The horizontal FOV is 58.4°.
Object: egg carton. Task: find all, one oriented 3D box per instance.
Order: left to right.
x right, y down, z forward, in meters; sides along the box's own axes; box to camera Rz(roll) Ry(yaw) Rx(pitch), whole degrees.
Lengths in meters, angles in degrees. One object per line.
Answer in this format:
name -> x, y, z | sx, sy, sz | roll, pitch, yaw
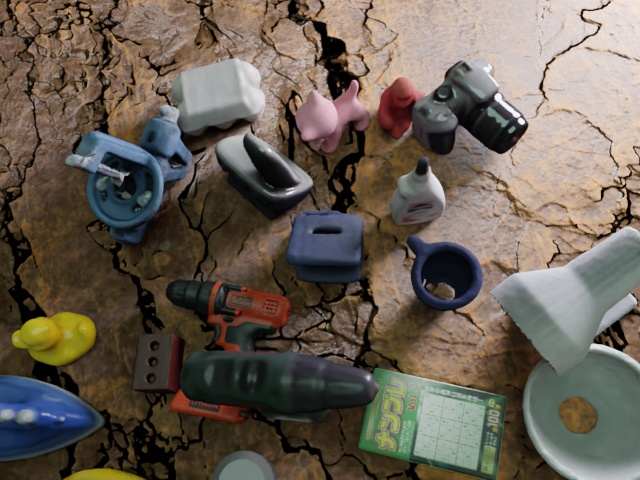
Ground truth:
egg carton -> -0.165, -0.231, 0.928 | 0.150, 0.069, 0.107 | -15, 69, 1

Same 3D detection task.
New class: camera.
camera -> 0.229, -0.187, 0.849 | 0.143, 0.101, 0.136 | -40, 71, -8

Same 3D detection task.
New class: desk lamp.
desk lamp -> 0.303, 0.071, 0.688 | 0.203, 0.214, 0.117 | -34, 70, -6

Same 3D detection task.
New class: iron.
iron -> -0.436, 0.232, 0.758 | 0.258, 0.141, 0.118 | -1, 70, 7

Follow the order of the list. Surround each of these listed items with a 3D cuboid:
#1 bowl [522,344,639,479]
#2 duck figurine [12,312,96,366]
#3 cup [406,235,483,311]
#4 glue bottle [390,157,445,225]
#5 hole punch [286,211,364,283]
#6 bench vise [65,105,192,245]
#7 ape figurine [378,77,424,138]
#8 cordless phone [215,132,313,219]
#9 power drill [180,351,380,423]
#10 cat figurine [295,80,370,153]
bowl -> 0.330, 0.217, 0.708 | 0.167, 0.075, 0.167 | -2, 70, 6
duck figurine -> -0.382, 0.136, 0.815 | 0.104, 0.086, 0.077 | -12, 69, 2
cup -> 0.158, 0.050, 0.777 | 0.092, 0.095, 0.117 | -39, 71, -7
glue bottle -> 0.135, -0.069, 0.780 | 0.078, 0.173, 0.037 | -14, 69, 2
hole punch -> 0.007, 0.003, 0.813 | 0.108, 0.091, 0.101 | 1, 71, 7
bench vise -> -0.280, -0.117, 0.821 | 0.121, 0.220, 0.207 | 3, 71, 8
ape figurine -> 0.123, -0.213, 0.875 | 0.078, 0.092, 0.076 | -15, 69, 2
cordless phone -> -0.091, -0.121, 0.819 | 0.147, 0.185, 0.094 | 36, 78, 17
power drill -> -0.041, 0.177, 0.694 | 0.229, 0.208, 0.075 | 2, 71, 8
cat figurine -> 0.013, -0.192, 0.867 | 0.128, 0.118, 0.067 | -40, 71, -8
